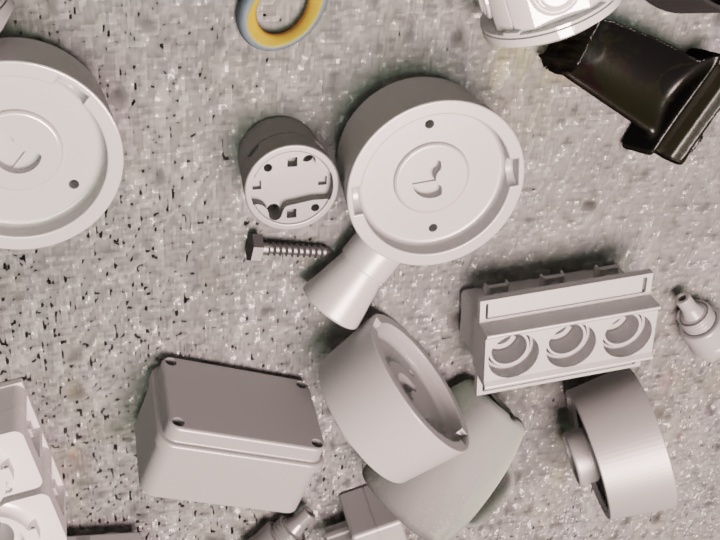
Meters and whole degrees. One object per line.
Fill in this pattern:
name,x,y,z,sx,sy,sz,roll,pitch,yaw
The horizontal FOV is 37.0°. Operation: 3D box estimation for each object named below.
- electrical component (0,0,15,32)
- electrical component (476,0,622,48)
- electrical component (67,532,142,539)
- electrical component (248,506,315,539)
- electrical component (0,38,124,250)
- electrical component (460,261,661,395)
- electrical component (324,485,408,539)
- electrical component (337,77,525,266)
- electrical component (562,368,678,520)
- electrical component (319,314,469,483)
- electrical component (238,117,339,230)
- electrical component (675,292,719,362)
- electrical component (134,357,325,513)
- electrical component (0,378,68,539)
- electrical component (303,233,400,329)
electrical component,-0.215,-0.124,0.526,0.080,0.080,0.051,-32,120,5
electrical component,0.101,-0.161,0.595,0.080,0.080,0.051,-24,120,0
electrical component,-0.194,0.232,0.751,0.100,0.099,0.048,0,134,-16
electrical component,-0.058,0.202,0.808,0.061,0.035,0.035,-46,123,11
electrical component,-0.184,-0.072,0.579,0.108,0.060,0.108,-8,123,-12
electrical component,0.134,0.036,0.740,0.121,0.063,0.078,-9,124,-11
electrical component,-0.004,0.208,0.820,0.077,0.047,0.065,-18,125,-4
electrical component,0.038,-0.064,0.649,0.108,0.060,0.108,-8,123,-12
electrical component,0.184,0.131,0.792,0.060,0.108,0.108,-17,125,2
electrical component,0.017,0.090,0.717,0.060,0.108,0.108,-36,125,15
electrical component,-0.044,-0.059,0.637,0.055,0.047,0.055,-8,123,-12
electrical component,0.251,0.039,0.794,0.035,0.035,0.061,-38,122,9
electrical component,-0.087,0.109,0.714,0.113,0.078,0.057,13,120,-23
electrical component,-0.295,0.151,0.691,0.186,0.060,0.105,-14,125,-7
electrical component,0.000,0.000,0.692,0.044,0.044,0.065,31,104,-30
